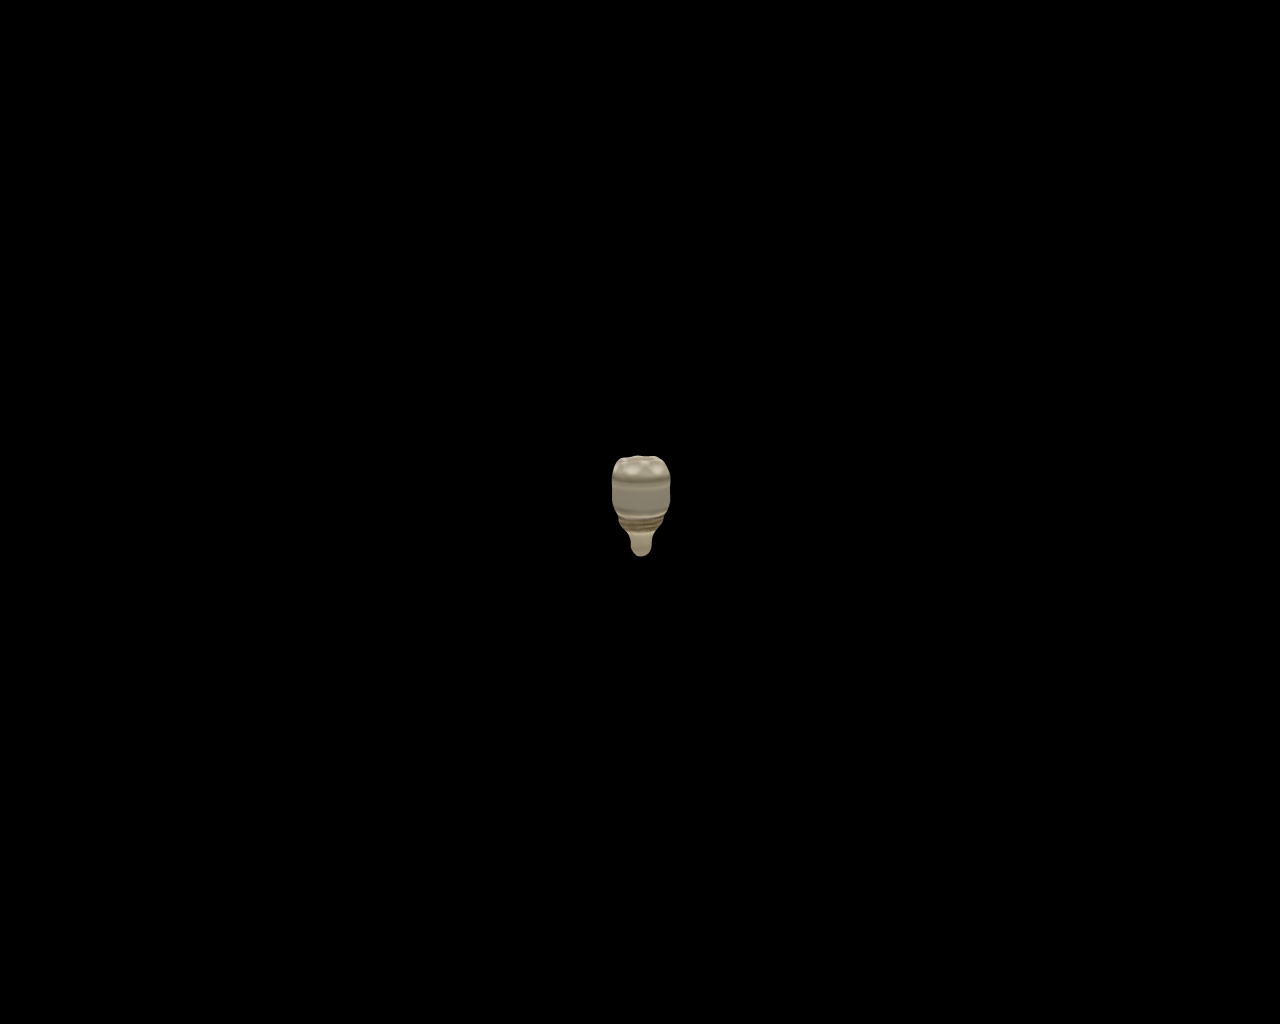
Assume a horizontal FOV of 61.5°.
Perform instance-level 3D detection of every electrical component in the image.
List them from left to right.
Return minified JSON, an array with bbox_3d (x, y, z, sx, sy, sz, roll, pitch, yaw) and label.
[{"bbox_3d":[0.001,-0.003,0.650,0.035,0.061,0.035,0,11,0],"label":"electrical component"}]
